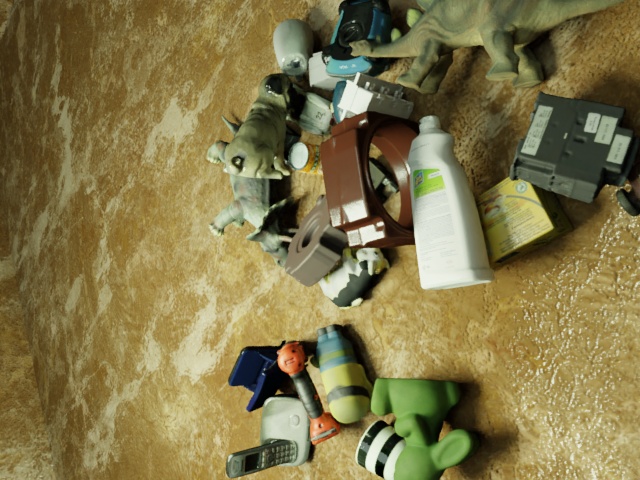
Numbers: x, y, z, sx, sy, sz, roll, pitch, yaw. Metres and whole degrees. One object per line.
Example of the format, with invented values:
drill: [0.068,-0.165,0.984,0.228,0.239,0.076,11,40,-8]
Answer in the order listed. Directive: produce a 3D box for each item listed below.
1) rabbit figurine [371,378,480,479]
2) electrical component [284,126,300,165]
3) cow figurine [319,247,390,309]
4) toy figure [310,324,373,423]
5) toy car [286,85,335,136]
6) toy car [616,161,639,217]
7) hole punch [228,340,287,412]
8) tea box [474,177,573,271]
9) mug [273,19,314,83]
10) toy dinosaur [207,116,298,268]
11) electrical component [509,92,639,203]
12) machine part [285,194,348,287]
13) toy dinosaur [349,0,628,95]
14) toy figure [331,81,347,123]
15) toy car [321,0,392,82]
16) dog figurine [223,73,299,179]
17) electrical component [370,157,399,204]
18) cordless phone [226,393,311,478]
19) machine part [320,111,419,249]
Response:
rabbit figurine: [0.168,0.308,0.848,0.159,0.121,0.170,-3,73,24]
electrical component: [-0.084,-0.207,1.116,0.119,0.075,0.047,51,124,37]
cow figurine: [0.069,0.058,0.972,0.167,0.068,0.098,-43,68,41]
toy figure: [0.035,0.245,0.992,0.082,0.089,0.180,-31,67,33]
toy car: [-0.040,-0.269,1.083,0.202,0.056,0.073,36,115,38]
toy car: [0.430,-0.012,0.622,0.089,0.053,0.202,-44,63,40]
hole punch: [-0.114,0.287,1.125,0.092,0.115,0.142,42,118,44]
tea box: [0.259,-0.017,0.780,0.169,0.068,0.098,-35,65,39]
mug: [-0.052,-0.360,1.058,0.109,0.081,0.107,86,-178,-47]
toy dinosaur: [-0.144,-0.134,1.156,0.192,0.131,0.405,-21,71,31]
electrical component: [0.323,-0.115,0.680,0.134,0.058,0.115,22,82,23]
machine part: [-0.002,-0.003,0.992,0.179,0.056,0.179,-51,20,27]
toy dinosaur: [0.255,-0.312,0.737,0.472,0.105,0.198,3,96,29]
toy figure: [0.054,-0.214,0.991,0.064,0.058,0.154,9,102,51]
toy car: [0.077,-0.336,0.929,0.109,0.102,0.161,6,76,30]
dog figurine: [-0.112,-0.215,0.995,0.121,0.172,0.190,9,105,8]
electrical component: [0.085,-0.102,0.964,0.102,0.045,0.078,52,126,17]
cordless phone: [-0.108,0.389,1.074,0.089,0.184,0.146,12,100,49]
machine part: [0.104,-0.090,0.840,0.087,0.201,0.201,-18,78,45]
